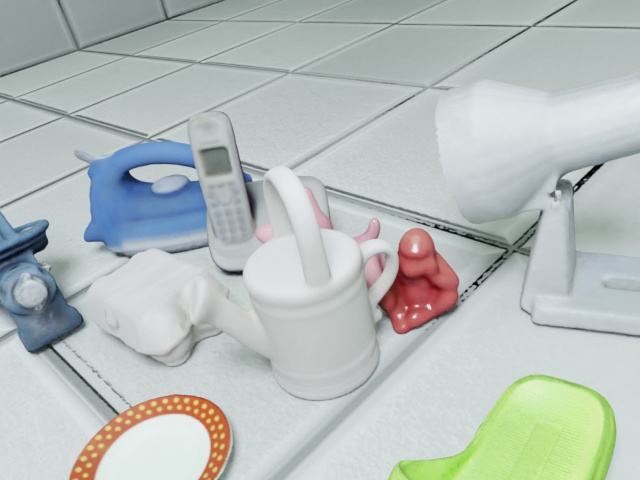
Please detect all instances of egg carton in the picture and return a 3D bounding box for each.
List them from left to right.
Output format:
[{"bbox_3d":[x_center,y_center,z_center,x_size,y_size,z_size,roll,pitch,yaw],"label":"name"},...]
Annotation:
[{"bbox_3d":[-0.170,0.067,0.595,0.149,0.069,0.107,16,42,38],"label":"egg carton"}]

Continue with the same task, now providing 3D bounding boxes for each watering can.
[{"bbox_3d":[-0.019,0.035,0.474,0.173,0.194,0.100,-33,37,-29],"label":"watering can"}]

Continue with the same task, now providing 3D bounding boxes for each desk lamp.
[{"bbox_3d":[0.209,-0.037,0.489,0.202,0.214,0.118,4,36,25],"label":"desk lamp"}]

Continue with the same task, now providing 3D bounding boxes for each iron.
[{"bbox_3d":[-0.188,-0.071,0.751,0.258,0.142,0.118,-8,32,7],"label":"iron"}]

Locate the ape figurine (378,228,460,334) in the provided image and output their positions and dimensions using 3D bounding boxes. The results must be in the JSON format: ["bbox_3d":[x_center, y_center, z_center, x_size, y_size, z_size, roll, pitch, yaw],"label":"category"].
[{"bbox_3d":[0.091,0.031,0.538,0.077,0.092,0.076,2,35,22],"label":"ape figurine"}]

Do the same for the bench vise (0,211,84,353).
[{"bbox_3d":[-0.339,-0.002,0.620,0.206,0.220,0.122,10,38,32],"label":"bench vise"}]

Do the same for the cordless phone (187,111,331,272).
[{"bbox_3d":[-0.069,-0.059,0.649,0.147,0.185,0.094,-9,32,6],"label":"cordless phone"}]

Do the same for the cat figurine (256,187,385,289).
[{"bbox_3d":[0.005,0.002,0.589,0.127,0.118,0.067,-2,33,17],"label":"cat figurine"}]
